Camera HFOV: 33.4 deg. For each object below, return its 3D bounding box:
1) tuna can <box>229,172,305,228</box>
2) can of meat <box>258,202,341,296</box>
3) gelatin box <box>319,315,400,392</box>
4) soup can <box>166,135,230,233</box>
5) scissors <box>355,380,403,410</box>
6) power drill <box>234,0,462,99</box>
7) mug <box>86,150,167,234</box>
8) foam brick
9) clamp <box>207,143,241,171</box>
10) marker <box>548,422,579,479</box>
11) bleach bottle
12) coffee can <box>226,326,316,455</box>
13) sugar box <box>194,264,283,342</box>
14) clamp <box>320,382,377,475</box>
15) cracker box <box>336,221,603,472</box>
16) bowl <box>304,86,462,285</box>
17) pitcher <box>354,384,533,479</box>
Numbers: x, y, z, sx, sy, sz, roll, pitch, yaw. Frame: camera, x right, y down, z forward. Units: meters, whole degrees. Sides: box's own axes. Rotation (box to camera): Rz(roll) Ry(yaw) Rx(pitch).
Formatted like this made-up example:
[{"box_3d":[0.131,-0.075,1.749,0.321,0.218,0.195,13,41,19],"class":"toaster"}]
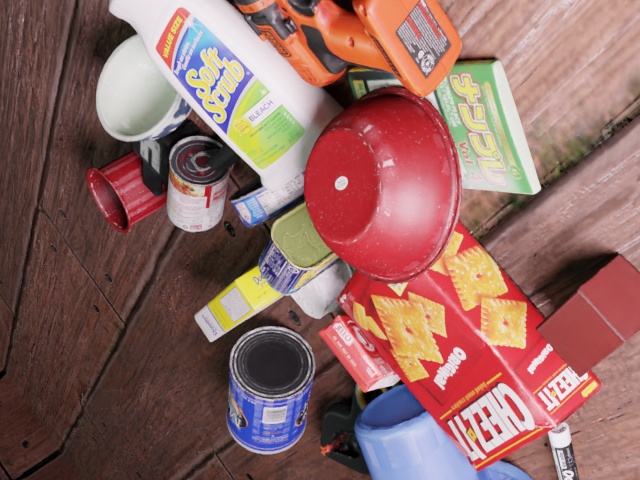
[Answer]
[{"box_3d":[-0.045,-0.047,1.054,0.034,0.086,0.086,60,153,-11],"class":"tuna can"},{"box_3d":[-0.007,0.001,1.027,0.057,0.102,0.084,51,155,9],"class":"can of meat"},{"box_3d":[0.045,0.107,1.035,0.073,0.030,0.089,53,-164,16],"class":"gelatin box"},{"box_3d":[-0.139,-0.062,1.212,0.068,0.068,0.102,47,152,18],"class":"soup can"},{"box_3d":[0.053,0.112,1.111,0.096,0.016,0.202,-20,103,37],"class":"scissors"},{"box_3d":[0.005,-0.180,0.811,0.188,0.057,0.184,23,164,48],"class":"power drill"},{"box_3d":[-0.241,-0.068,1.354,0.117,0.081,0.093,6,124,57],"class":"mug"},{"box_3d":[0.207,0.057,0.789,0.051,0.052,0.078,50,152,13],"class":"foam brick"},{"box_3d":[-0.073,-0.108,1.083,0.172,0.039,0.120,31,140,44],"class":"clamp"},{"box_3d":[0.225,0.216,0.965,0.020,0.020,0.121,19,135,50],"class":"marker"},{"box_3d":[-0.097,-0.157,0.926,0.250,0.068,0.103,41,127,-19],"class":"bleach bottle"},{"box_3d":[-0.062,0.186,1.311,0.103,0.102,0.140,44,150,24],"class":"coffee can"},{"box_3d":[-0.077,0.060,1.212,0.048,0.093,0.176,57,152,0],"class":"sugar box"},{"box_3d":[0.062,0.233,1.230,0.164,0.036,0.210,54,149,7],"class":"clamp"},{"box_3d":[0.120,0.088,0.943,0.214,0.072,0.164,51,153,10],"class":"cracker box"},{"box_3d":[0.036,-0.043,0.852,0.162,0.055,0.162,4,95,49],"class":"bowl"},{"box_3d":[0.135,0.265,1.064,0.243,0.149,0.145,67,166,-14],"class":"pitcher"}]
